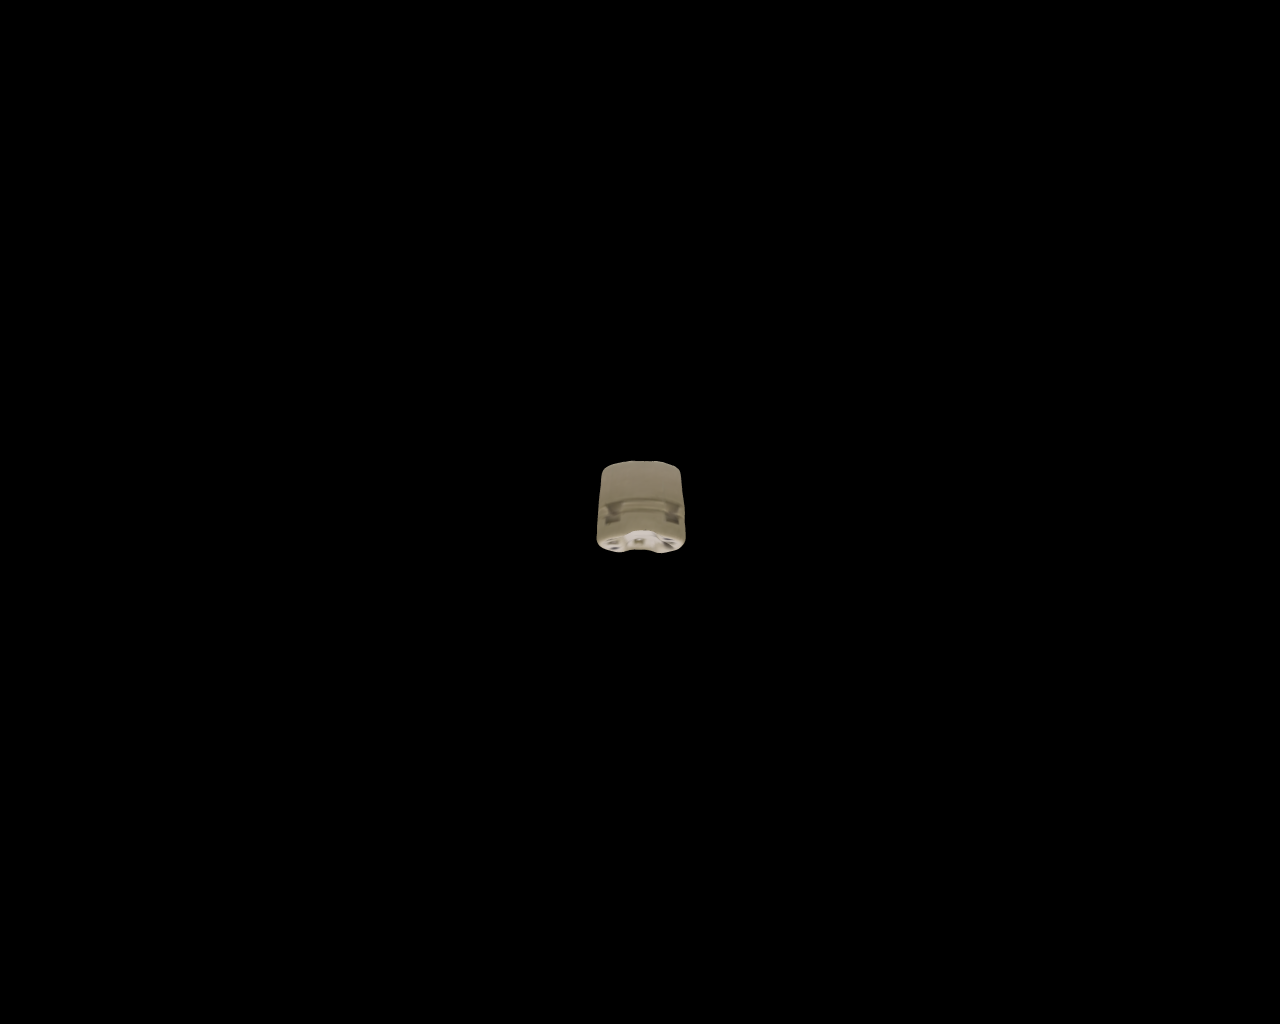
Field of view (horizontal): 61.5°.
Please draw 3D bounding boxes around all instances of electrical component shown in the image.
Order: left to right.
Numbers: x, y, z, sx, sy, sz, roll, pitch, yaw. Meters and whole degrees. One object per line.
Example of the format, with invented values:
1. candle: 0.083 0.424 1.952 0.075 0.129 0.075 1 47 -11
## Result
1. electrical component: 0.001 -0.003 0.650 0.055 0.047 0.055 0 -16 0
